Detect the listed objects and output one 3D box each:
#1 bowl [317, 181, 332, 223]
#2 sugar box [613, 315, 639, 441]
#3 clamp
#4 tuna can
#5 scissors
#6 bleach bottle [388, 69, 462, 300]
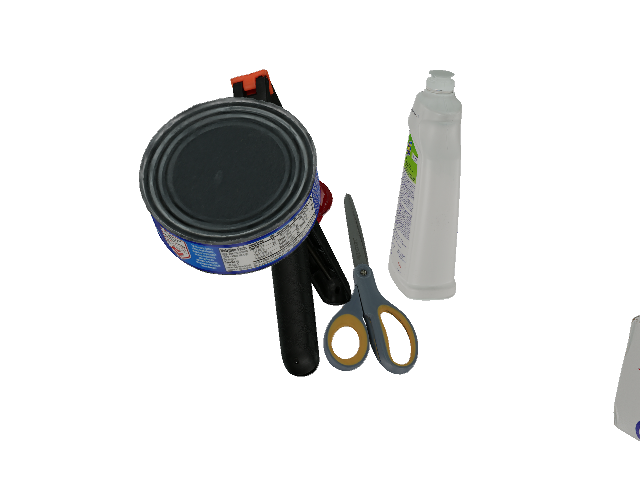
[{"bbox_3d":[-0.066,-0.030,1.332,0.162,0.055,0.162,0,31,0],"label":"bowl"},{"bbox_3d":[0.283,0.123,0.719,0.048,0.093,0.176,-15,29,-37],"label":"sugar box"},{"bbox_3d":[-0.021,-0.020,0.785,0.036,0.210,0.164,-13,6,13],"label":"clamp"},{"bbox_3d":[-0.043,-0.027,0.521,0.086,0.086,0.034,0,-32,6],"label":"tuna can"},{"bbox_3d":[0.026,0.045,1.022,0.096,0.202,0.016,-18,-30,-16],"label":"scissors"},{"bbox_3d":[0.126,-0.065,1.210,0.068,0.251,0.102,-1,24,-13],"label":"bleach bottle"}]
